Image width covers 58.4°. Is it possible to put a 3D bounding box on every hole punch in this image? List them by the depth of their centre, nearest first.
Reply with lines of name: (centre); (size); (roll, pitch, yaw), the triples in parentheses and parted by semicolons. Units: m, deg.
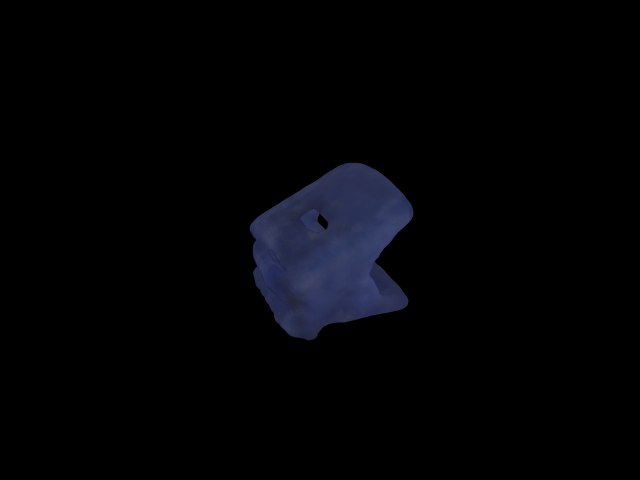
hole punch: (0.004, 0.001, 0.400); (0.101, 0.091, 0.108); (-10, 28, -20)
